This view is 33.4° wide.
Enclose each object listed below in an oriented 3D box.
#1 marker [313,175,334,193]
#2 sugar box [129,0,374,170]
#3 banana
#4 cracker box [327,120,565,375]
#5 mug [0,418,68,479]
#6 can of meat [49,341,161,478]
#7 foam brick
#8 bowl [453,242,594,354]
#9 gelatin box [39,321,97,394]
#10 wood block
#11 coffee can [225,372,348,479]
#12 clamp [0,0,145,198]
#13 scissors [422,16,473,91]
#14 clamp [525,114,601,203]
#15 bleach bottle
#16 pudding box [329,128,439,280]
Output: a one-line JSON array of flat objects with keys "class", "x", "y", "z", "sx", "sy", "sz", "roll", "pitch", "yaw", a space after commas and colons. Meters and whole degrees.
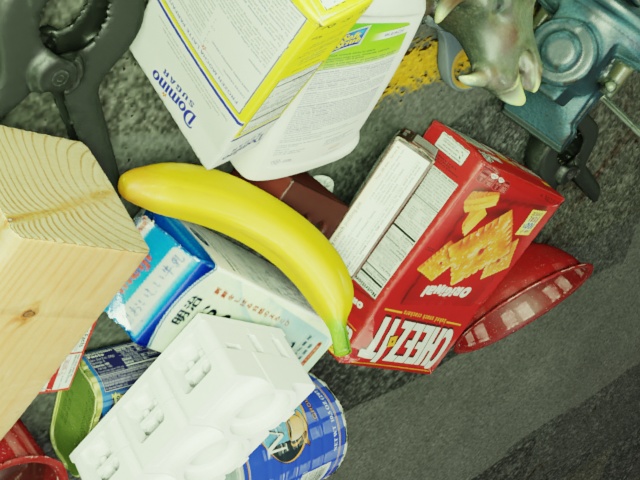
[{"class": "marker", "x": -0.006, "y": 0.001, "z": 0.859, "sx": 0.020, "sy": 0.020, "sz": 0.121, "roll": -23, "pitch": 139, "yaw": -32}, {"class": "sugar box", "x": -0.043, "y": -0.115, "z": 0.564, "sx": 0.048, "sy": 0.093, "sz": 0.176, "roll": -30, "pitch": 175, "yaw": -27}, {"class": "banana", "x": -0.042, "y": -0.003, "z": 0.701, "sx": 0.197, "sy": 0.069, "sz": 0.037, "roll": 37, "pitch": 127, "yaw": -22}, {"class": "cracker box", "x": 0.101, "y": 0.016, "z": 0.945, "sx": 0.163, "sy": 0.072, "sz": 0.214, "roll": 16, "pitch": 113, "yaw": -53}, {"class": "mug", "x": -0.224, "y": 0.158, "z": 0.720, "sx": 0.093, "sy": 0.082, "sz": 0.117, "roll": -44, "pitch": 146, "yaw": -5}, {"class": "can of meat", "x": -0.147, "y": 0.122, "z": 0.793, "sx": 0.083, "sy": 0.057, "sz": 0.102, "roll": -12, "pitch": 133, "yaw": -39}, {"class": "foam brick", "x": -0.028, "y": -0.026, "z": 0.777, "sx": 0.053, "sy": 0.051, "sz": 0.078, "roll": -55, "pitch": 145, "yaw": 10}, {"class": "bowl", "x": 0.190, "y": 0.049, "z": 1.068, "sx": 0.162, "sy": 0.055, "sz": 0.162, "roll": -27, "pitch": 160, "yaw": -11}, {"class": "gelatin box", "x": -0.197, "y": 0.067, "z": 0.706, "sx": 0.089, "sy": 0.030, "sz": 0.073, "roll": -2, "pitch": 125, "yaw": -45}, {"class": "wood block", "x": -0.199, "y": 0.044, "z": 0.590, "sx": 0.206, "sy": 0.090, "sz": 0.090, "roll": -49, "pitch": 149, "yaw": 22}, {"class": "coffee can", "x": -0.058, "y": 0.172, "z": 0.885, "sx": 0.140, "sy": 0.103, "sz": 0.103, "roll": -13, "pitch": 134, "yaw": -51}, {"class": "clamp", "x": -0.145, "y": -0.094, "z": 0.591, "sx": 0.164, "sy": 0.036, "sz": 0.210, "roll": 4, "pitch": 125, "yaw": -51}, {"class": "scissors", "x": 0.084, "y": -0.153, "z": 0.804, "sx": 0.201, "sy": 0.016, "sz": 0.096, "roll": -12, "pitch": 132, "yaw": -41}, {"class": "clamp", "x": 0.239, "y": -0.073, "z": 1.036, "sx": 0.120, "sy": 0.039, "sz": 0.171, "roll": -28, "pitch": 146, "yaw": -28}, {"class": "bleach bottle", "x": 0.016, "y": -0.122, "z": 0.619, "sx": 0.102, "sy": 0.068, "sz": 0.251, "roll": -21, "pitch": 166, "yaw": -28}, {"class": "pudding box", "x": 0.047, "y": -0.030, "z": 0.833, "sx": 0.113, "sy": 0.039, "sz": 0.090, "roll": -58, "pitch": 179, "yaw": 13}]
